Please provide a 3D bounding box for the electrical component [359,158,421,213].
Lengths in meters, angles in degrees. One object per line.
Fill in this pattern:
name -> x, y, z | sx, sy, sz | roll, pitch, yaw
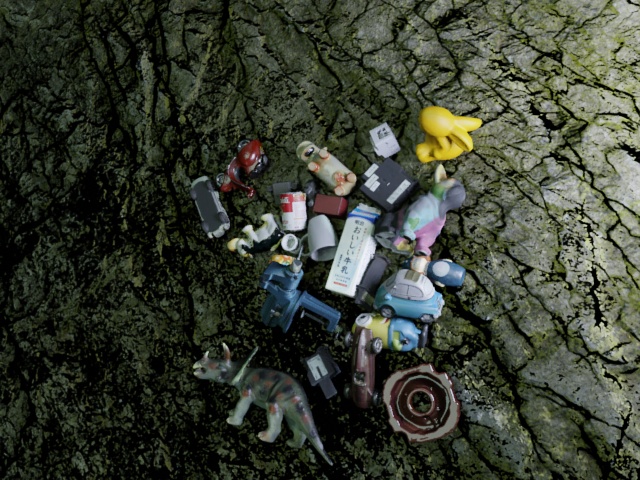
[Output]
electrical component -> 0.169, -0.140, 1.367 | 0.115, 0.058, 0.134 | -45, 63, -2

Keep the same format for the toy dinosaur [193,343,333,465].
toy dinosaur -> -0.119, 0.387, 1.335 | 0.405, 0.131, 0.192 | 16, 84, 20

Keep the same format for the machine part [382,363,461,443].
machine part -> 0.230, 0.367, 1.217 | 0.180, 0.056, 0.179 | -5, 75, 21

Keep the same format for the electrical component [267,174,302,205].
electrical component -> -0.096, -0.139, 1.496 | 0.102, 0.045, 0.078 | -11, 101, 23

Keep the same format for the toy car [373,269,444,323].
toy car -> 0.206, 0.123, 1.246 | 0.162, 0.109, 0.102 | 10, 122, 22

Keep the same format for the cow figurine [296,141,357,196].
cow figurine -> 0.017, -0.194, 1.429 | 0.195, 0.127, 0.085 | 41, 96, 12

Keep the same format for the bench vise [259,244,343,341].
bench vise -> -0.042, 0.155, 1.341 | 0.241, 0.129, 0.223 | 28, 113, 3

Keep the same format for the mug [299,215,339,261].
mug -> -0.003, -0.004, 1.405 | 0.110, 0.080, 0.107 | -23, 57, 23

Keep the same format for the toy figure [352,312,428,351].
toy figure -> 0.162, 0.223, 1.271 | 0.180, 0.082, 0.089 | 8, 83, 22

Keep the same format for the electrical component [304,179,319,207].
electrical component -> -0.019, -0.129, 1.447 | 0.021, 0.094, 0.063 | -8, 111, 19

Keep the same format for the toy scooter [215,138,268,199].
toy scooter -> -0.211, -0.194, 1.541 | 0.135, 0.075, 0.184 | 43, 99, 26

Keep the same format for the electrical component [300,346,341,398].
electrical component -> 0.010, 0.328, 1.326 | 0.075, 0.047, 0.119 | -38, 66, 11

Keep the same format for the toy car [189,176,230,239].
toy car -> -0.323, -0.096, 1.576 | 0.073, 0.056, 0.202 | -28, 69, 8

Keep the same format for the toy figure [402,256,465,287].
toy figure -> 0.266, 0.069, 1.280 | 0.155, 0.057, 0.064 | 14, 44, 27

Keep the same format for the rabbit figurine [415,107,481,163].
rabbit figurine -> 0.294, -0.256, 1.285 | 0.163, 0.173, 0.122 | 19, 81, 31

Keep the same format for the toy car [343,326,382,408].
toy car -> 0.099, 0.300, 1.255 | 0.089, 0.053, 0.202 | 9, 110, 32

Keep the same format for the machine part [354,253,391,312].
machine part -> 0.130, 0.103, 1.322 | 0.039, 0.084, 0.139 | 10, 71, 45

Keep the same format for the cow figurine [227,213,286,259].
cow figurine -> -0.172, 0.005, 1.480 | 0.167, 0.068, 0.098 | -33, 72, 14

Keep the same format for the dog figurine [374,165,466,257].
dog figurine -> 0.247, -0.074, 1.294 | 0.192, 0.108, 0.219 | 6, 59, 55
